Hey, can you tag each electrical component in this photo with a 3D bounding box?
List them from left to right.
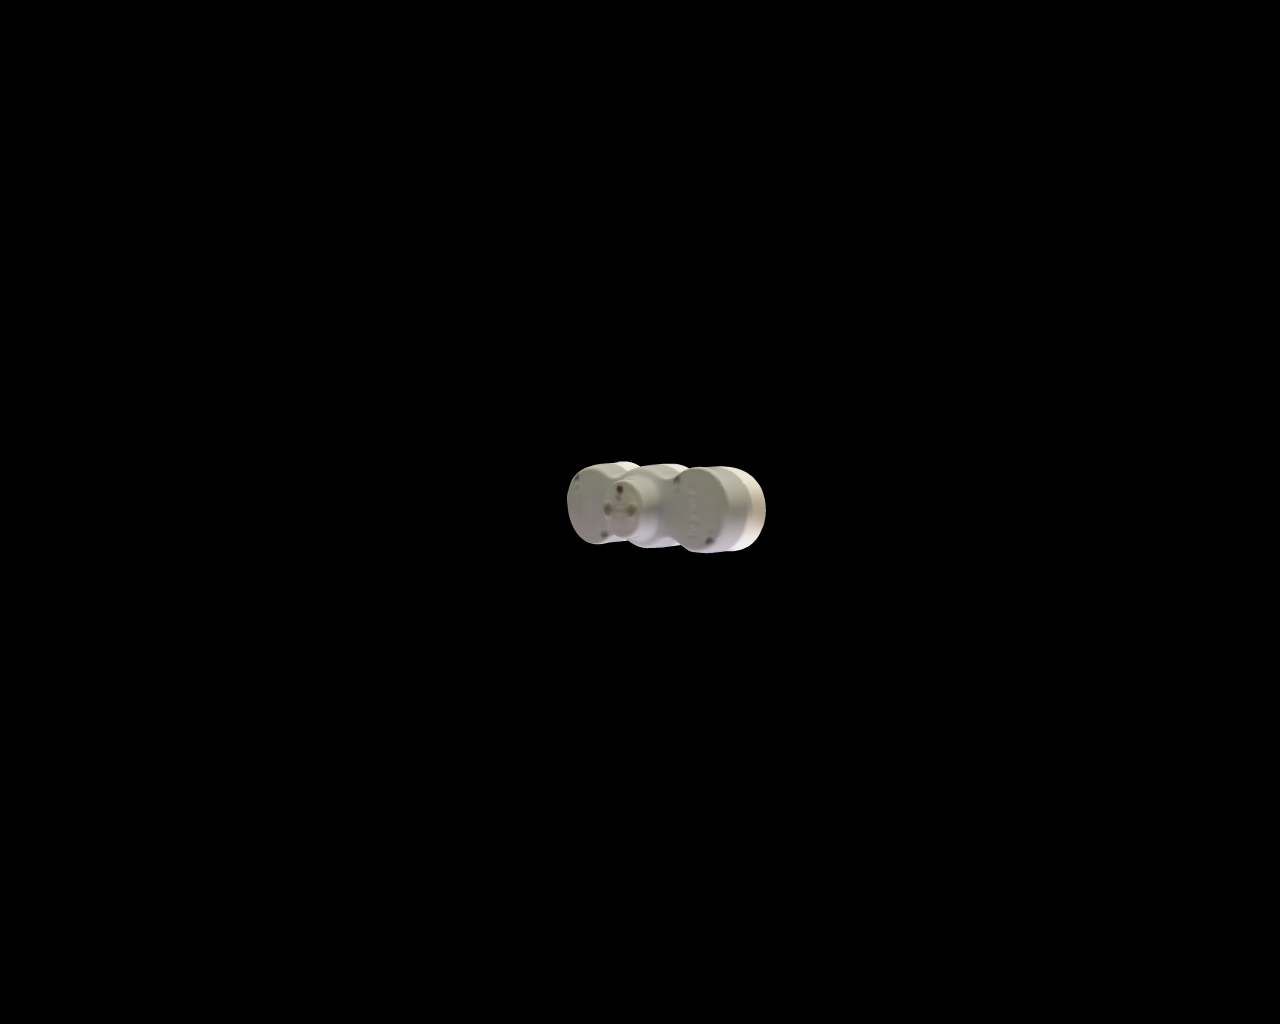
[{"bbox_3d":[0.001,-0.003,0.650,0.138,0.052,0.074,4,6,43],"label":"electrical component"}]
